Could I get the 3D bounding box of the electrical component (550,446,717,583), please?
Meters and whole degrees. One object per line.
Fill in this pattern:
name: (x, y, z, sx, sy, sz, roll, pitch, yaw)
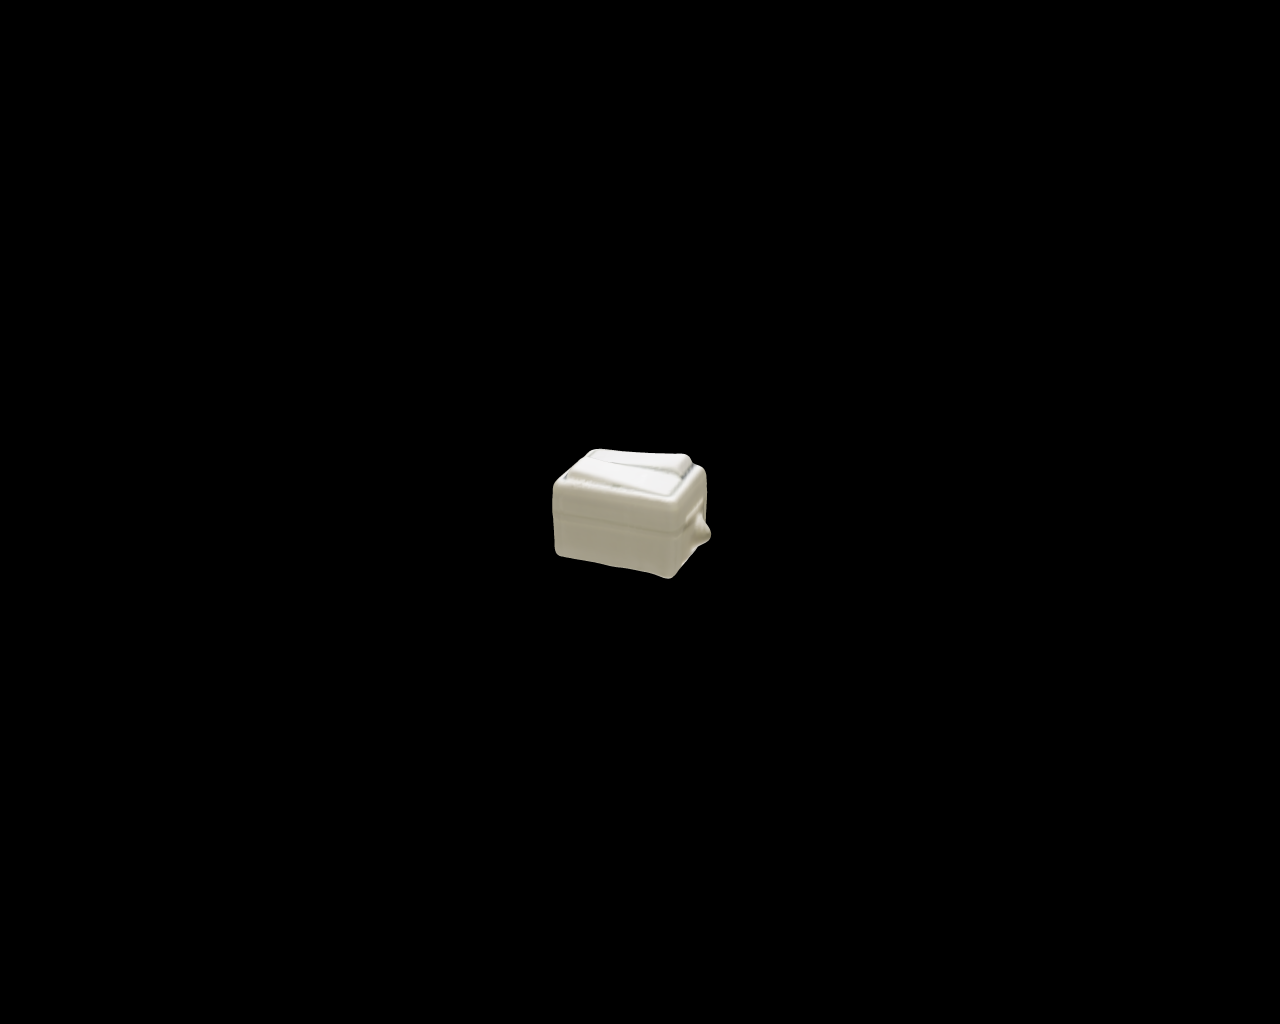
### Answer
electrical component: (0.001, -0.003, 0.650, 0.096, 0.061, 0.062, 10, 28, 20)
